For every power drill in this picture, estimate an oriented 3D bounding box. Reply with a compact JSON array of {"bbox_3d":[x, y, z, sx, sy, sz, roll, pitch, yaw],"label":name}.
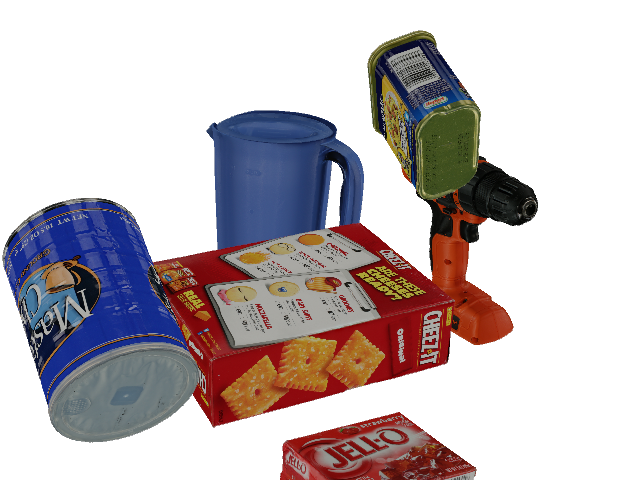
[{"bbox_3d":[0.151,0.005,1.061,0.057,0.188,0.185,-16,26,-24],"label":"power drill"}]

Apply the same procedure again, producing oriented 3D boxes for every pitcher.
[{"bbox_3d":[-0.045,-0.013,1.165,0.144,0.243,0.149,-4,22,-17],"label":"pitcher"}]

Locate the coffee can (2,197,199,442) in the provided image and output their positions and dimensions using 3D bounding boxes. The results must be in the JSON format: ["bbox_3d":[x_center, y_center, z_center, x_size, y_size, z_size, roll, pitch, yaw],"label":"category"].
[{"bbox_3d":[-0.157,0.055,0.751,0.102,0.140,0.103,-19,-36,-14],"label":"coffee can"}]

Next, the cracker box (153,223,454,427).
[{"bbox_3d":[-0.022,0.063,0.895,0.213,0.072,0.164,-11,29,-24],"label":"cracker box"}]

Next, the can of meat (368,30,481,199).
[{"bbox_3d":[0.081,-0.094,0.818,0.057,0.084,0.102,-21,-36,-9],"label":"can of meat"}]

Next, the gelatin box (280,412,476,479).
[{"bbox_3d":[0.033,0.134,0.616,0.089,0.030,0.073,-7,22,-34],"label":"gelatin box"}]
